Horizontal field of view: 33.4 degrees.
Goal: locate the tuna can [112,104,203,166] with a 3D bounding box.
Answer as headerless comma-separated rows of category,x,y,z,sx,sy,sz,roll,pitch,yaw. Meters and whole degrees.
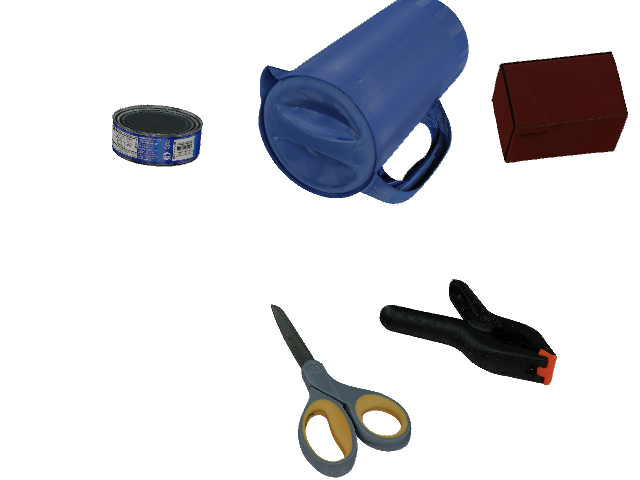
tuna can,-0.157,-0.101,1.025,0.086,0.034,0.086,6,24,-3

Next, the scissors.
scissors,0.015,0.111,0.864,0.096,0.016,0.202,-4,35,-5

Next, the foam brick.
foam brick,0.162,-0.090,0.726,0.078,0.051,0.053,-6,-23,-1

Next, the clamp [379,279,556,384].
clamp,0.156,0.085,1.025,0.172,0.039,0.120,24,36,30

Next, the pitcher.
pitcher,0.062,-0.150,1.089,0.145,0.149,0.242,8,37,34
